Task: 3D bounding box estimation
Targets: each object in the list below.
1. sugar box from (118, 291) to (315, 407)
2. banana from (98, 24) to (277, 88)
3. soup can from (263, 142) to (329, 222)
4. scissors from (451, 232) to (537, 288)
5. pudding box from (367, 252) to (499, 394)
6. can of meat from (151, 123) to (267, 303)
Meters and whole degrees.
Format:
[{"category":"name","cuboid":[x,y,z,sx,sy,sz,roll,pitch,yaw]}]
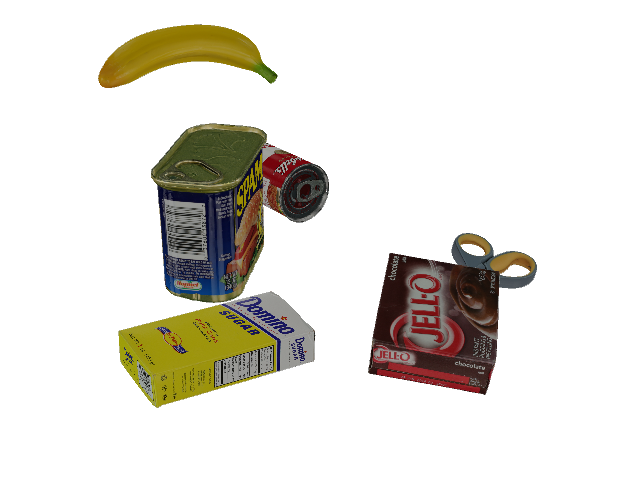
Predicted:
[{"category":"sugar box","cuboid":[-0.103,0.105,1.070,0.176,0.048,0.093,-16,33,-26]},{"category":"banana","cuboid":[-0.138,-0.188,1.080,0.197,0.070,0.037,-9,-39,-31]},{"category":"soup can","cuboid":[-0.048,-0.068,1.210,0.068,0.068,0.102,0,19,-41]},{"category":"scissors","cuboid":[0.134,0.031,1.034,0.201,0.016,0.096,-12,39,-43]},{"category":"pudding box","cuboid":[0.088,0.061,0.813,0.090,0.039,0.113,10,34,4]},{"category":"can of meat","cuboid":[-0.069,-0.019,0.697,0.057,0.084,0.102,5,27,9]}]
